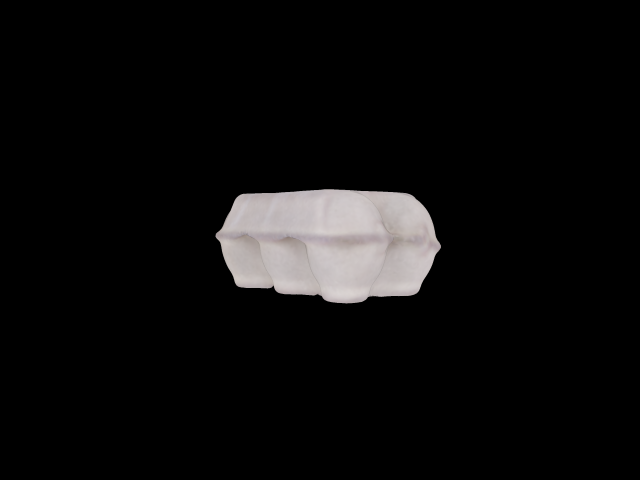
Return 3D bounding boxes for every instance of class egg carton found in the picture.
[{"bbox_3d":[0.004,0.001,0.400,0.108,0.069,0.149,-2,3,-43],"label":"egg carton"}]
